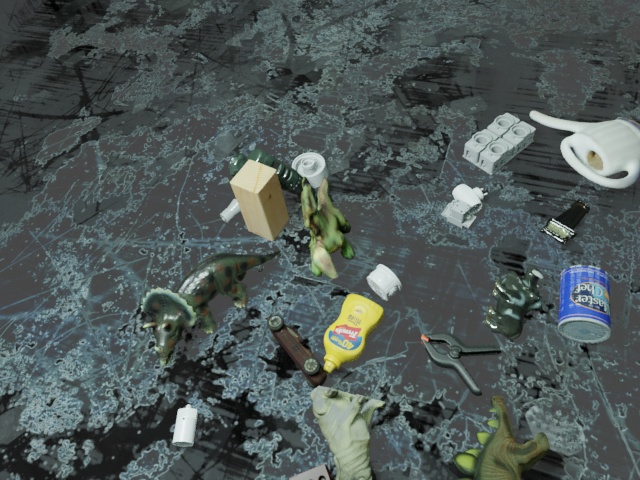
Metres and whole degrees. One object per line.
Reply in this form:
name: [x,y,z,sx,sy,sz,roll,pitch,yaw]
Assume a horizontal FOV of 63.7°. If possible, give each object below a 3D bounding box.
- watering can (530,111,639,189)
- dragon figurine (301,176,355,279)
watering can: [0.764,-0.281,1.428,0.225,0.101,0.355,-20,54,-8]
dragon figurine: [0.004,-0.066,1.304,0.122,0.237,0.420,-13,54,6]
